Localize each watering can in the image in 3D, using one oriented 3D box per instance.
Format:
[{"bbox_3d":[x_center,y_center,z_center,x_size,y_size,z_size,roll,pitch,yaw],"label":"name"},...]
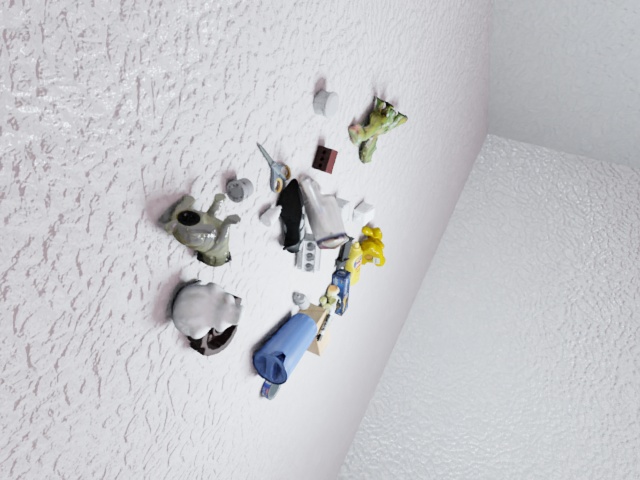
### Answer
[{"bbox_3d":[0.005,-0.080,1.582,0.346,0.104,0.226,19,52,-79],"label":"watering can"}]

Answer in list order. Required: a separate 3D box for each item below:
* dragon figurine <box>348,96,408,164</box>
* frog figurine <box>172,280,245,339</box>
[{"bbox_3d":[0.217,-0.398,1.942,0.240,0.123,0.410,-58,157,15],"label":"dragon figurine"},{"bbox_3d":[-0.266,0.172,1.221,0.139,0.160,0.120,-63,153,-15],"label":"frog figurine"}]
